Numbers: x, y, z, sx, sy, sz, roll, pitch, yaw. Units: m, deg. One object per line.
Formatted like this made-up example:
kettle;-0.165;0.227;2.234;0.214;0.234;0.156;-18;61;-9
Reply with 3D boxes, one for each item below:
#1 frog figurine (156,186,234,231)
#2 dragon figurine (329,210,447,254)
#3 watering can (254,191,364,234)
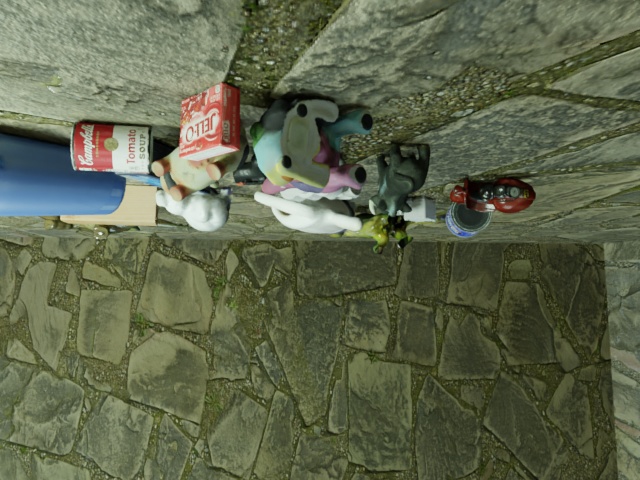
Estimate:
frog figurine;-0.296;-0.073;1.199;0.160;0.121;0.138;-10;-158;-40
dragon figurine;0.199;-0.062;1.605;0.413;0.120;0.245;-13;-159;-30
watering can;0.004;-0.061;1.205;0.350;0.103;0.224;19;-173;38
